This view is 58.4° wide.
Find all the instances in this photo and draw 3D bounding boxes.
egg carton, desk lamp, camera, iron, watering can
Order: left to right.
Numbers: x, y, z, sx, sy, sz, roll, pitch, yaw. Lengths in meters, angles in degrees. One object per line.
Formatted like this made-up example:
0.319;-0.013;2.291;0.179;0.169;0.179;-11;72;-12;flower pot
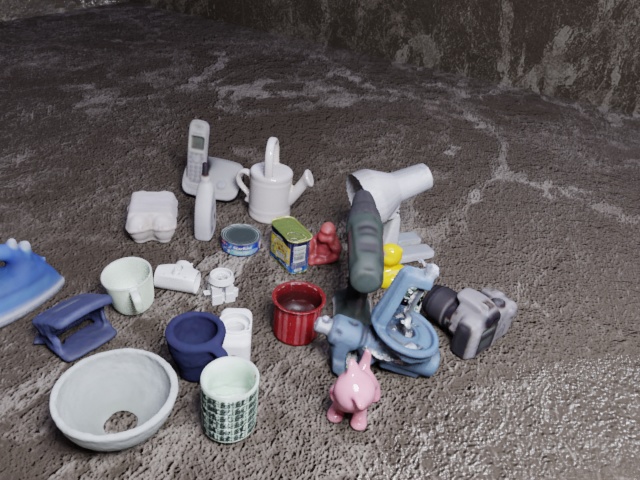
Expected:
-0.558;0.063;0.950;0.118;0.141;0.259;29;38;31;iron
-0.364;-0.054;1.246;0.107;0.069;0.150;-1;33;-13;egg carton
-0.104;-0.144;1.324;0.173;0.194;0.100;-2;33;-14;watering can
0.153;-0.059;1.222;0.204;0.213;0.117;-9;35;-24;desk lamp
0.269;0.127;1.055;0.143;0.101;0.136;-21;42;-37;camera

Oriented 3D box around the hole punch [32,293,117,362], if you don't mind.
-0.401;0.127;0.929;0.100;0.091;0.109;25;36;27;hole punch

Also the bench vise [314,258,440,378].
0.103;0.132;0.901;0.208;0.220;0.121;-5;34;-18;bench vise

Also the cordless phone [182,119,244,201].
-0.256;-0.191;1.377;0.147;0.185;0.094;10;32;4;cordless phone

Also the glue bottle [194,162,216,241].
-0.245;-0.088;1.225;0.037;0.173;0.078;6;32;-1;glue bottle

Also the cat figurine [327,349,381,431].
0.054;0.217;0.851;0.067;0.118;0.128;16;33;14;cat figurine

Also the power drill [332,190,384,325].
0.071;0.046;1.043;0.075;0.208;0.229;4;32;-4;power drill

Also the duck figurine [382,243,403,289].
0.148;0.048;1.171;0.104;0.086;0.077;12;32;8;duck figurine

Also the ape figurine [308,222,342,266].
0.011;0.004;1.207;0.077;0.092;0.076;21;34;21;ape figurine

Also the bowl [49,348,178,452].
-0.281;0.233;0.797;0.167;0.075;0.167;5;32;-3;bowl

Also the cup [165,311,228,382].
-0.183;0.178;0.886;0.117;0.095;0.092;29;38;32;cup
